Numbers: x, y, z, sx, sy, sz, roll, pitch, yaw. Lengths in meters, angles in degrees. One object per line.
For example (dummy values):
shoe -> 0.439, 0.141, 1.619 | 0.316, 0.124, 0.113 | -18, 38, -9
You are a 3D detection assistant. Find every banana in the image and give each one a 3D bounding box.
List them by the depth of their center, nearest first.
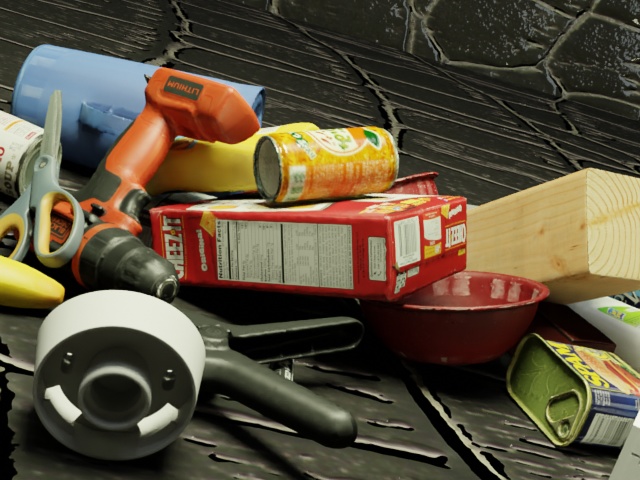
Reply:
banana -> -0.269, 0.029, 0.708 | 0.197, 0.037, 0.070 | -3, 42, -46

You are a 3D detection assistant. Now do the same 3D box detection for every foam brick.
foam brick -> 0.209, 0.093, 0.935 | 0.052, 0.051, 0.078 | 9, 20, -27

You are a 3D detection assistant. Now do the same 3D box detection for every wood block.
wood block -> 0.203, 0.008, 0.960 | 0.090, 0.090, 0.206 | 9, -15, -27

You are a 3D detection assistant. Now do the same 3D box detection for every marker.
marker -> -0.028, 0.092, 0.767 | 0.020, 0.020, 0.121 | 16, 17, -5

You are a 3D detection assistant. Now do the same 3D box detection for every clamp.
clamp -> -0.066, 0.075, 0.717 | 0.210, 0.036, 0.164 | 11, 18, 8

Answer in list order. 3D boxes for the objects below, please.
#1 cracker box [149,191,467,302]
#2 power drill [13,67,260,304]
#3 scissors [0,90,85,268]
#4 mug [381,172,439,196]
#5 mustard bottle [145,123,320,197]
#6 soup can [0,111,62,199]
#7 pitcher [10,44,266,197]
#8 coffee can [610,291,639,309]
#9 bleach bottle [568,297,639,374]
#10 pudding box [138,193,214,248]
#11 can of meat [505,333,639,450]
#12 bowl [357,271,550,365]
cracker box -> -0.006, 0.001, 0.878 | 0.214, 0.072, 0.164 | 2, 8, 28
power drill -> -0.131, -0.042, 0.822 | 0.185, 0.187, 0.057 | 23, -24, 39
scissors -> -0.228, -0.041, 0.830 | 0.016, 0.096, 0.202 | 57, 4, -44
mug -> 0.080, -0.011, 0.994 | 0.093, 0.081, 0.117 | -18, -5, 24
mustard bottle -> -0.098, -0.069, 0.931 | 0.192, 0.058, 0.096 | -1, 16, 15
soup can -> -0.293, -0.082, 0.960 | 0.102, 0.068, 0.068 | 22, 18, 13
pitcher -> -0.184, -0.118, 1.078 | 0.243, 0.149, 0.145 | 15, 55, 2
coffee can -> 0.292, 0.018, 1.086 | 0.140, 0.103, 0.103 | 34, 13, -15
bleach bottle -> 0.307, 0.101, 0.991 | 0.251, 0.068, 0.102 | 29, 19, 38
pudding box -> -0.149, -0.024, 0.971 | 0.090, 0.039, 0.113 | 17, 15, 3
can of meat -> 0.210, 0.122, 0.842 | 0.083, 0.057, 0.102 | 12, 18, -25
bowl -> 0.104, 0.065, 0.871 | 0.162, 0.055, 0.162 | 0, 8, 0
